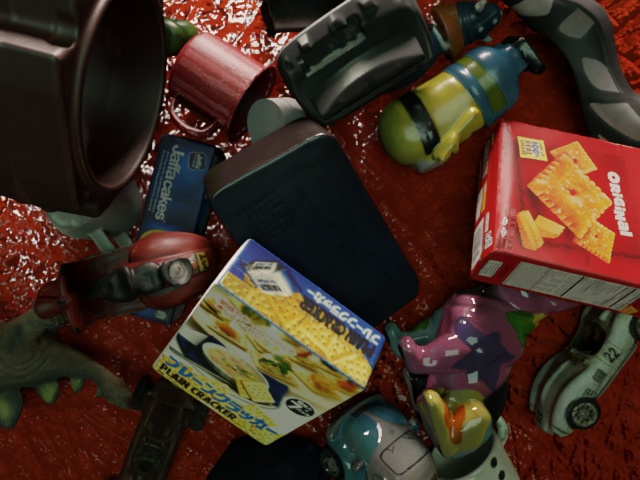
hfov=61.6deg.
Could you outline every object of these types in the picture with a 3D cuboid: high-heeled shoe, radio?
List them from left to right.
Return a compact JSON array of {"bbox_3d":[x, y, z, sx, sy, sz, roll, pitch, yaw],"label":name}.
[{"bbox_3d":[-0.001,-0.002,0.548,0.131,0.073,0.229,-34,121,2],"label":"radio"},{"bbox_3d":[0.271,-0.182,0.593,0.249,0.086,0.145,34,127,15],"label":"high-heeled shoe"}]

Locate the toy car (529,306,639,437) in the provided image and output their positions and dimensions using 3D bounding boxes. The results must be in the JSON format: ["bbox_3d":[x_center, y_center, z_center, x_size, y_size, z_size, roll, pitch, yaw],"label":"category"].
[{"bbox_3d":[0.304,0.128,0.600,0.056,0.073,0.201,34,94,-6],"label":"toy car"}]

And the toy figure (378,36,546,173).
[{"bbox_3d":[0.145,-0.148,0.576,0.180,0.082,0.089,-41,83,8],"label":"toy figure"}]

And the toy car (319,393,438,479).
[{"bbox_3d":[0.075,0.258,0.582,0.109,0.103,0.161,-19,98,-37],"label":"toy car"}]

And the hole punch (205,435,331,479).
[{"bbox_3d":[-0.056,0.266,0.589,0.116,0.142,0.092,-26,90,14],"label":"hole punch"}]

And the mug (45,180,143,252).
[{"bbox_3d":[-0.242,-0.028,0.572,0.081,0.107,0.109,-21,92,3],"label":"mug"}]

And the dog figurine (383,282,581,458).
[{"bbox_3d":[0.194,0.112,0.584,0.219,0.108,0.191,-23,90,-1],"label":"dog figurine"}]

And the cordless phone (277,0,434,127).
[{"bbox_3d":[0.010,-0.218,0.516,0.147,0.089,0.184,-29,95,14],"label":"cordless phone"}]

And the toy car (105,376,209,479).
[{"bbox_3d":[-0.198,0.254,0.624,0.089,0.053,0.202,22,93,-5],"label":"toy car"}]

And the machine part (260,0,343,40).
[{"bbox_3d":[0.004,-0.250,0.589,0.139,0.039,0.084,-1,100,-1],"label":"machine part"}]

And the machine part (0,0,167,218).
[{"bbox_3d":[-0.203,-0.137,0.461,0.087,0.201,0.201,14,129,-2],"label":"machine part"}]

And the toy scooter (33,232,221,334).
[{"bbox_3d":[-0.188,0.041,0.504,0.184,0.135,0.075,-14,94,-1],"label":"toy scooter"}]

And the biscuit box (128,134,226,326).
[{"bbox_3d":[-0.163,-0.012,0.597,0.063,0.059,0.202,15,94,-1],"label":"biscuit box"}]

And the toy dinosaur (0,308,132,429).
[{"bbox_3d":[-0.425,0.102,0.588,0.472,0.105,0.198,22,98,3],"label":"toy dinosaur"}]

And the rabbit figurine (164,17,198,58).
[{"bbox_3d":[-0.203,-0.254,0.568,0.159,0.121,0.170,32,112,-9],"label":"rabbit figurine"}]

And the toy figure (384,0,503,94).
[{"bbox_3d":[0.118,-0.214,0.578,0.154,0.064,0.058,-29,83,3],"label":"toy figure"}]
